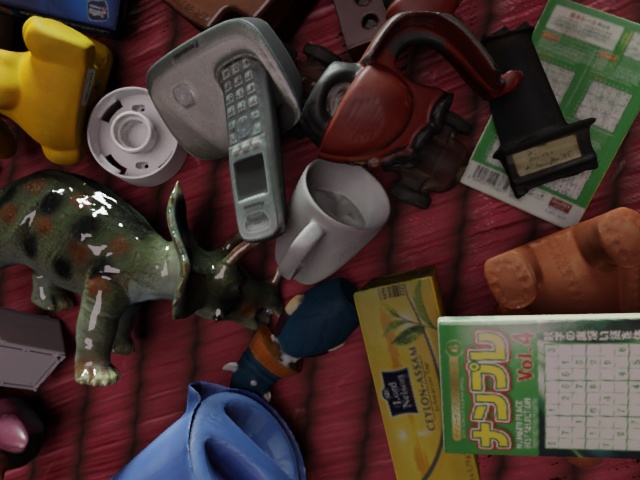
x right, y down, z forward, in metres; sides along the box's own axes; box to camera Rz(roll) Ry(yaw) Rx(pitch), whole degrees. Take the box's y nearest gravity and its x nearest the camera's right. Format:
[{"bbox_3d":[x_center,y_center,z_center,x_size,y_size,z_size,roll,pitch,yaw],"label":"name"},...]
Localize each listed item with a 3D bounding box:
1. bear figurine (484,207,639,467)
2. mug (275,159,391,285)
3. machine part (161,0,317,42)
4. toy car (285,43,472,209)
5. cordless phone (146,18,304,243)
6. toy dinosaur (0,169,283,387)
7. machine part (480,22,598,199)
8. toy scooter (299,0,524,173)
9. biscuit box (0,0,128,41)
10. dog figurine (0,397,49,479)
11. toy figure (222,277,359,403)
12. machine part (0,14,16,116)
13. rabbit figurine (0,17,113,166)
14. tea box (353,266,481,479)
[{"bbox_3d":[0.214,0.086,0.420,0.120,0.132,0.196,-20,81,15],"label":"bear figurine"},{"bbox_3d":[-0.001,-0.001,0.471,0.081,0.109,0.107,33,136,0],"label":"mug"},{"bbox_3d":[-0.078,-0.295,0.495,0.201,0.087,0.201,39,100,8],"label":"machine part"},{"bbox_3d":[0.040,-0.107,0.492,0.202,0.053,0.089,31,102,9],"label":"toy car"},{"bbox_3d":[-0.079,-0.081,0.469,0.147,0.088,0.184,-13,77,36],"label":"cordless phone"},{"bbox_3d":[-0.236,0.002,0.522,0.405,0.131,0.192,23,94,12],"label":"toy dinosaur"},{"bbox_3d":[0.175,-0.112,0.452,0.084,0.039,0.139,-23,87,24],"label":"machine part"},{"bbox_3d":[0.078,-0.123,0.425,0.135,0.075,0.184,33,92,0],"label":"toy scooter"},{"bbox_3d":[-0.292,-0.247,0.515,0.203,0.063,0.059,8,97,-17],"label":"biscuit box"},{"bbox_3d":[-0.391,0.175,0.545,0.219,0.191,0.108,30,92,26],"label":"dog figurine"},{"bbox_3d":[-0.025,0.097,0.511,0.154,0.058,0.064,-39,78,17],"label":"toy figure"},{"bbox_3d":[-0.370,-0.220,0.571,0.079,0.079,0.243,12,95,13],"label":"machine part"},{"bbox_3d":[-0.308,-0.148,0.523,0.173,0.122,0.162,17,111,-16],"label":"rabbit figurine"},{"bbox_3d":[0.086,0.114,0.465,0.068,0.098,0.169,-13,91,13],"label":"tea box"}]
